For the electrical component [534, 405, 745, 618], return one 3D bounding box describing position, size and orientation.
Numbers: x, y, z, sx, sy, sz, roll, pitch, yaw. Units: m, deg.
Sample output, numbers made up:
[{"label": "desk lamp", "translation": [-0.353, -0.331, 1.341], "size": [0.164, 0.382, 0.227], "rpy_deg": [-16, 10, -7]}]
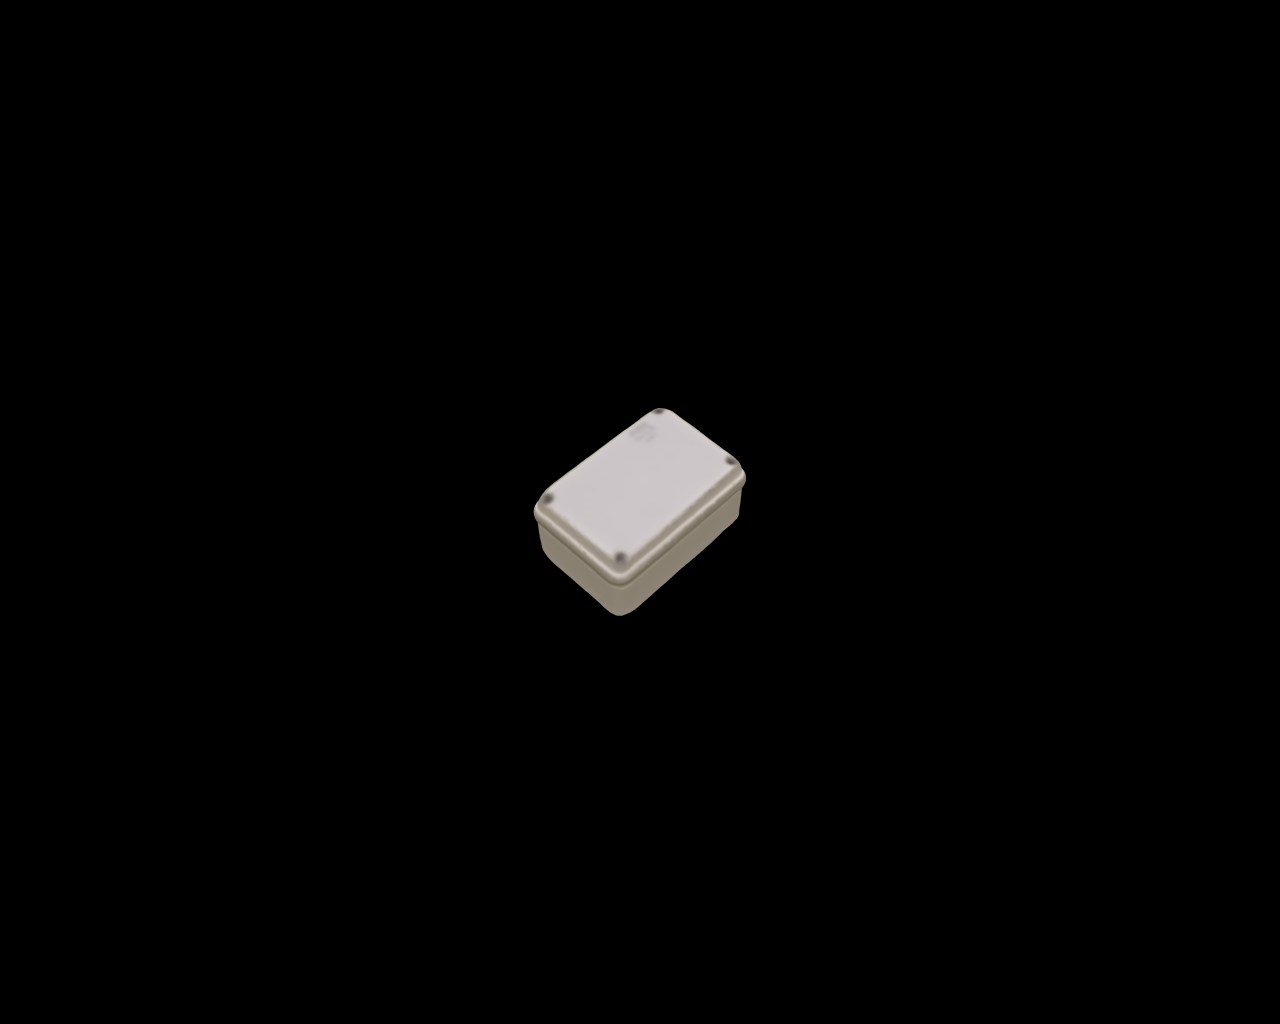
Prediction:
[{"label": "electrical component", "translation": [0.001, -0.003, 0.650], "size": [0.078, 0.057, 0.113], "rpy_deg": [39, 63, 25]}]
